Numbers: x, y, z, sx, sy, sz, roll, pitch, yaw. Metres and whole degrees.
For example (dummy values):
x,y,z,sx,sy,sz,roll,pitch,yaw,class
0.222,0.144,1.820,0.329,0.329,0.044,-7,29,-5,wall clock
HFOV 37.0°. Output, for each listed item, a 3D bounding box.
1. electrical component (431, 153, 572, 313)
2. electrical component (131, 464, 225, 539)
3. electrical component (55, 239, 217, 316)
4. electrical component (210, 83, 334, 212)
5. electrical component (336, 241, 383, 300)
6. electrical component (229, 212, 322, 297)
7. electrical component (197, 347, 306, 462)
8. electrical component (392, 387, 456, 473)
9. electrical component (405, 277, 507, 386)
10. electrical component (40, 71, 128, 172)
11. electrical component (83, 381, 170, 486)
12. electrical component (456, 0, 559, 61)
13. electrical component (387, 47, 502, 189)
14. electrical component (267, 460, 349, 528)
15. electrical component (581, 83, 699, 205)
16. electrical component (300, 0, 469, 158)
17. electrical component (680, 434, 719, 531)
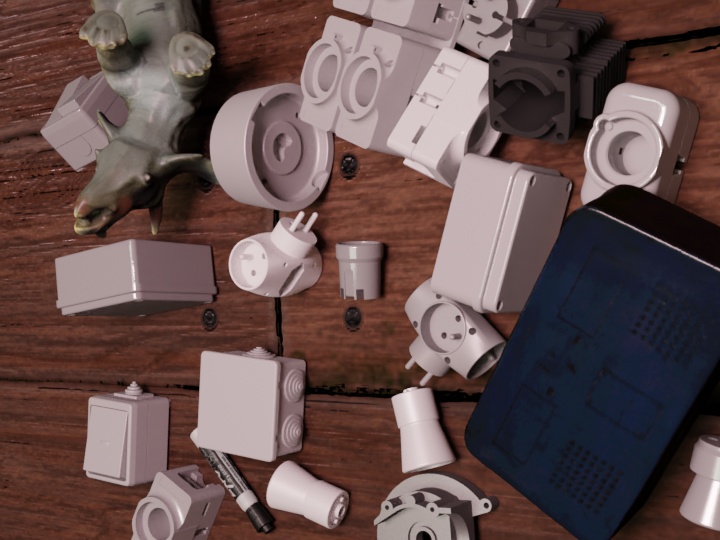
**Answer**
x,y,z,sx,sy,sz,roll,pitch,yaw,class
0.108,-0.026,0.813,0.057,0.078,0.113,20,101,35,electrical component
-0.177,0.237,1.019,0.050,0.056,0.089,31,107,30,electrical component
-0.210,0.009,1.009,0.109,0.109,0.056,-11,81,34,electrical component
-0.081,-0.105,0.925,0.060,0.108,0.108,5,93,40,electrical component
0.000,0.000,0.910,0.040,0.040,0.046,3,98,34,electrical component
-0.063,-0.018,0.928,0.043,0.077,0.079,45,114,26,electrical component
-0.096,0.119,0.969,0.100,0.048,0.099,5,93,34,electrical component
0.049,0.128,0.876,0.044,0.044,0.065,-22,73,32,electrical component
0.066,0.058,0.861,0.077,0.044,0.079,48,115,24,electrical component
-0.260,-0.155,1.054,0.062,0.096,0.061,-20,123,32,electrical component
-0.229,0.158,1.051,0.062,0.061,0.096,4,92,34,electrical component
0.104,-0.193,0.815,0.047,0.077,0.065,36,109,29,electrical component
0.073,-0.114,0.821,0.056,0.050,0.089,30,87,28,electrical component
-0.043,0.198,0.939,0.065,0.044,0.044,18,100,28,electrical component
0.197,-0.081,0.763,0.054,0.059,0.095,20,101,32,electrical component
0.021,-0.194,0.863,0.105,0.060,0.186,31,108,49,electrical component
0.248,0.146,0.739,0.045,0.045,0.055,15,98,33,electrical component
